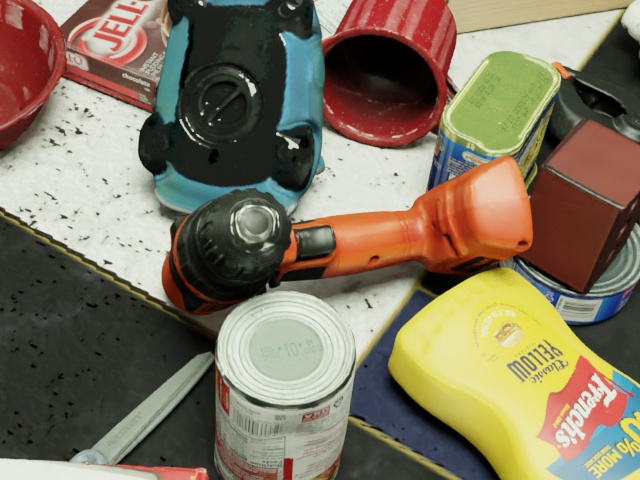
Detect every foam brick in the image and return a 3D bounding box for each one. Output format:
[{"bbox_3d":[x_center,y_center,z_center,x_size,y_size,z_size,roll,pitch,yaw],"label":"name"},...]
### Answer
[{"bbox_3d":[0.151,-0.018,0.606,0.051,0.078,0.053,32,56,20],"label":"foam brick"}]

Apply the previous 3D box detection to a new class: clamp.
[{"bbox_3d":[0.205,-0.060,0.715,0.172,0.039,0.120,39,38,28],"label":"clamp"}]

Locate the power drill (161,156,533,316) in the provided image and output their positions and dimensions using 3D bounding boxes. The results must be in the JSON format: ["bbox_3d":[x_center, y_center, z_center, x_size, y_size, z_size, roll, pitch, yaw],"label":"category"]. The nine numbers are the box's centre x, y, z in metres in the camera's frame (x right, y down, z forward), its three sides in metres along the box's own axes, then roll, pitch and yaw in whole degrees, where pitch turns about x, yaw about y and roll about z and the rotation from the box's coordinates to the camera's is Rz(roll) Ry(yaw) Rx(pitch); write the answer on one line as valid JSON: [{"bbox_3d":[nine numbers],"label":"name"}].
[{"bbox_3d":[0.013,-0.003,0.567,0.187,0.185,0.057,-8,84,-16],"label":"power drill"}]

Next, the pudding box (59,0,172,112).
[{"bbox_3d":[-0.124,-0.148,0.761,0.090,0.039,0.113,23,51,14],"label":"pudding box"}]

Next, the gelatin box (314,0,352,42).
[{"bbox_3d":[0.004,-0.170,0.800,0.089,0.030,0.073,-32,61,-29],"label":"gelatin box"}]

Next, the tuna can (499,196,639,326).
[{"bbox_3d":[0.154,0.010,0.657,0.086,0.034,0.086,3,49,-3],"label":"tuna can"}]

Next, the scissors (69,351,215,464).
[{"bbox_3d":[-0.140,0.117,0.547,0.096,0.016,0.201,20,50,11],"label":"scissors"}]

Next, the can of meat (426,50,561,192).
[{"bbox_3d":[0.108,-0.060,0.680,0.057,0.084,0.102,25,52,15],"label":"can of meat"}]

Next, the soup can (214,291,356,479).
[{"bbox_3d":[-0.019,0.082,0.532,0.068,0.102,0.068,2,49,-3],"label":"soup can"}]

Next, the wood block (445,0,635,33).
[{"bbox_3d":[0.179,-0.235,0.834,0.205,0.091,0.090,-12,52,-15],"label":"wood block"}]

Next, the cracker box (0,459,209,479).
[{"bbox_3d":[-0.158,0.174,0.434,0.214,0.072,0.164,1,47,6],"label":"cracker box"}]

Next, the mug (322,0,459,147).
[{"bbox_3d":[0.057,-0.117,0.730,0.117,0.093,0.081,37,43,-14],"label":"mug"}]

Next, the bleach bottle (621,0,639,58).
[{"bbox_3d":[0.301,-0.091,0.728,0.102,0.068,0.251,0,40,-47],"label":"bleach bottle"}]

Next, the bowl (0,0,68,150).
[{"bbox_3d":[-0.245,-0.099,0.696,0.162,0.055,0.162,3,49,-4],"label":"bowl"}]

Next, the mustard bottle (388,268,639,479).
[{"bbox_3d":[0.131,0.101,0.561,0.096,0.058,0.192,-26,57,-31],"label":"mustard bottle"}]
